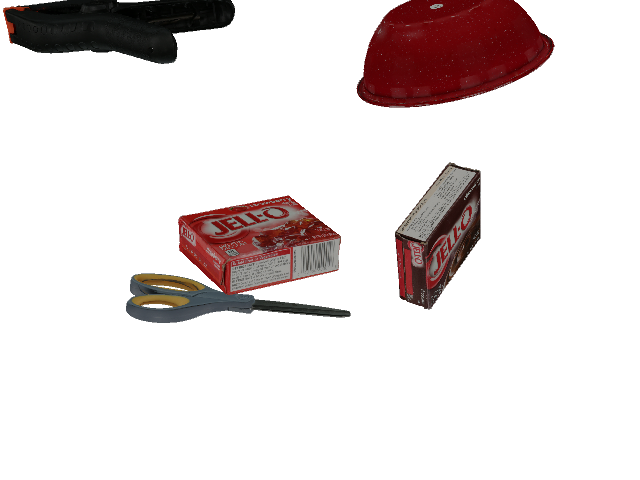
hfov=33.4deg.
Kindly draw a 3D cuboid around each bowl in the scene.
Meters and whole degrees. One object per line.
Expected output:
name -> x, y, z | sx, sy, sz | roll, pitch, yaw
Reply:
bowl -> 0.101, -0.163, 0.853 | 0.162, 0.055, 0.162 | -14, 24, 6

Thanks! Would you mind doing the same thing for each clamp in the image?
clamp -> -0.151, -0.162, 0.796 | 0.172, 0.039, 0.120 | 11, 23, 24

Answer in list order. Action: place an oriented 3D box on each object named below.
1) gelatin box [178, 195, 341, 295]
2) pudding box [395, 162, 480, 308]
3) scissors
gelatin box -> -0.042, 0.001, 0.724 | 0.089, 0.030, 0.073 | -12, 30, -28
pudding box -> 0.113, -0.005, 1.013 | 0.039, 0.090, 0.113 | 19, 51, 24
scissors -> -0.082, 0.061, 0.941 | 0.202, 0.016, 0.096 | 11, 20, 15
